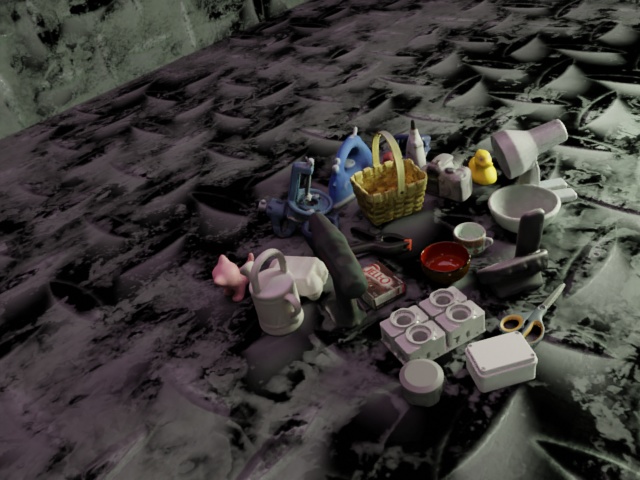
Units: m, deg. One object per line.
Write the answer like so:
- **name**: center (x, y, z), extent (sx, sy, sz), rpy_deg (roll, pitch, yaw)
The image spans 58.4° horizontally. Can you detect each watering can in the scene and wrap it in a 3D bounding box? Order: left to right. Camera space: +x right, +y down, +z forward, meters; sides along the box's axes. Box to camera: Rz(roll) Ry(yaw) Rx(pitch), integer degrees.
- **watering can**: center (-0.107, 0.103, 1.234), extent (0.172, 0.194, 0.101), rpy_deg (8, 40, 25)

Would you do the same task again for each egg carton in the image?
- **egg carton**: center (-0.058, 0.090, 1.345), extent (0.150, 0.069, 0.107), rpy_deg (2, 37, 18)

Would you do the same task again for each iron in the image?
- **iron**: center (0.076, -0.215, 1.667), extent (0.118, 0.142, 0.258), rpy_deg (6, 39, 22)

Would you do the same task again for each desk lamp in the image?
- **desk lamp**: center (0.538, -0.194, 1.448), extent (0.203, 0.214, 0.117), rpy_deg (-12, 35, 0)

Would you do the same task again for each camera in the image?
- **camera**: center (0.366, -0.191, 1.589), extent (0.142, 0.101, 0.137), rpy_deg (23, 48, 39)

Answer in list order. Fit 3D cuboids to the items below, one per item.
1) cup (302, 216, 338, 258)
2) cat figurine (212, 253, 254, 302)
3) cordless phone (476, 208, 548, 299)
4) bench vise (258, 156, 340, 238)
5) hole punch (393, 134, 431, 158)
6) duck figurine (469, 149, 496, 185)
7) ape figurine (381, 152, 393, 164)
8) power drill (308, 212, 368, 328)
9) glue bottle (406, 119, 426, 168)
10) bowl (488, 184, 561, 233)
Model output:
- **cup**: center (0.013, 0.005, 1.421), extent (0.092, 0.095, 0.117), rpy_deg (-26, 38, -20)
- **cat figurine**: center (-0.201, 0.080, 1.356), extent (0.128, 0.118, 0.067), rpy_deg (-34, 41, -28)
- **cordless phone**: center (0.409, 0.020, 1.214), extent (0.148, 0.185, 0.094), rpy_deg (-19, 36, -11)
- **bench vise**: center (-0.063, -0.105, 1.486), extent (0.207, 0.220, 0.121), rpy_deg (-12, 35, -1)
- **hole punch**: center (0.283, -0.304, 1.776), extent (0.108, 0.091, 0.101), rpy_deg (7, 39, 24)
- **duck figurine**: center (0.454, -0.215, 1.610), extent (0.077, 0.086, 0.104), rpy_deg (-17, 36, -7)
- **ape figurine**: center (0.206, -0.217, 1.676), extent (0.076, 0.092, 0.078), rpy_deg (-6, 36, 7)
- **power drill**: center (0.038, 0.074, 1.221), extent (0.076, 0.209, 0.229), rpy_deg (-20, 36, -12)
- **glue bottle**: center (0.275, -0.268, 1.657), extent (0.037, 0.173, 0.078), rpy_deg (-21, 37, -13)
- **bowl**: center (0.497, -0.065, 1.402), extent (0.167, 0.075, 0.167), rpy_deg (-7, 36, 6)
